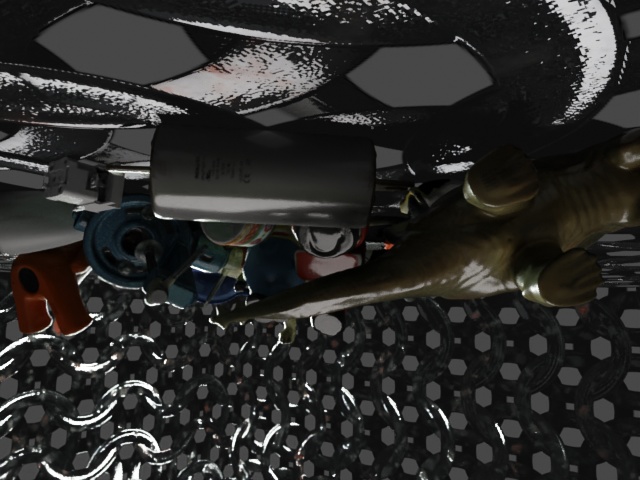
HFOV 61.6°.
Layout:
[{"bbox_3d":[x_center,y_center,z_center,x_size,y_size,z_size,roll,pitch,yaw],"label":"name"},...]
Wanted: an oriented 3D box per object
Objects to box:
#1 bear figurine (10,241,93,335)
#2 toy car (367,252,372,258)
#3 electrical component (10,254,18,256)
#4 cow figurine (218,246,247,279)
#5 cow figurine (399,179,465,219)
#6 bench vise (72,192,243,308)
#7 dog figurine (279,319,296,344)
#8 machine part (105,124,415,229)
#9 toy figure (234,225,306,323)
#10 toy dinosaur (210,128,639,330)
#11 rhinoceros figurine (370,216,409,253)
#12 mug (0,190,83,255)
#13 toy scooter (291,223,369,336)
[{"bbox_3d":[-0.342,0.040,0.785,0.120,0.131,0.196,-4,-164,22],"label":"bear figurine"},{"bbox_3d":[0.136,0.028,0.960,0.202,0.073,0.056,3,172,-11],"label":"toy car"},{"bbox_3d":[-0.427,-0.015,0.778,0.048,0.074,0.119,1,175,-5],"label":"electrical component"},{"bbox_3d":[-0.186,0.011,0.857,0.195,0.085,0.127,13,161,-3],"label":"cow figurine"},{"bbox_3d":[0.137,-0.023,0.621,0.098,0.068,0.167,7,169,4],"label":"cow figurine"},{"bbox_3d":[-0.183,0.020,0.644,0.223,0.129,0.241,35,-174,-30],"label":"bench vise"},{"bbox_3d":[-0.041,0.041,0.832,0.121,0.190,0.172,-20,-145,-2],"label":"dog figurine"},{"bbox_3d":[-0.044,-0.050,0.431,0.243,0.079,0.079,4,172,-7],"label":"machine part"},{"bbox_3d":[-0.054,0.022,0.645,0.082,0.180,0.089,19,132,-16],"label":"toy figure"},{"bbox_3d":[0.137,-0.005,0.415,0.472,0.105,0.198,-15,177,-6],"label":"toy dinosaur"},{"bbox_3d":[0.126,0.005,0.840,0.112,0.073,0.190,-10,169,7],"label":"rhinoceros figurine"},{"bbox_3d":[-0.349,-0.022,0.693,0.107,0.080,0.109,-4,171,-15],"label":"mug"},{"bbox_3d":[0.016,-0.002,0.573,0.075,0.183,0.135,5,-144,10],"label":"toy scooter"}]
